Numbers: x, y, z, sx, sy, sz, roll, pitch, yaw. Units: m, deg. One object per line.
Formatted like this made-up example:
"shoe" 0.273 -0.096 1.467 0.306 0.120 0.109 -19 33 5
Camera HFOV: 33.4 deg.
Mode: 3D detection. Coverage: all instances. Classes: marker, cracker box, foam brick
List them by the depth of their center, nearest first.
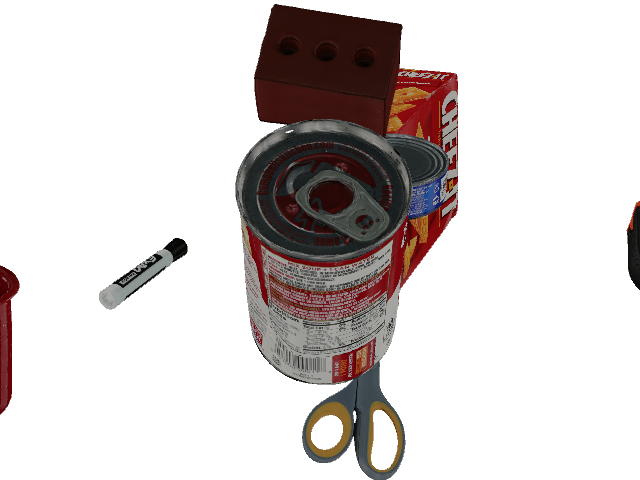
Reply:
"foam brick" 0.005 -0.097 0.619 0.078 0.053 0.051 10 -21 8
"marker" -0.160 0.028 0.983 0.020 0.020 0.120 0 24 30
"cracker box" 0.076 -0.061 1.046 0.072 0.164 0.213 8 27 22

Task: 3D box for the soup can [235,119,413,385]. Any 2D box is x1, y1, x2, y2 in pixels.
"soup can" 0.001 0.009 0.446 0.068 0.068 0.102 0 -36 0

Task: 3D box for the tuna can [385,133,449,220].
"tuna can" 0.057 -0.050 0.833 0.086 0.034 0.086 0 32 0

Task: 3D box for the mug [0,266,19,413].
"mug" -0.237 0.067 0.636 0.093 0.081 0.117 19 25 36

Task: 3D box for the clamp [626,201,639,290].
"clamp" 0.268 0.036 0.700 0.120 0.039 0.171 -2 45 -19

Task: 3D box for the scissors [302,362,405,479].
"scissors" 0.025 0.119 0.942 0.096 0.202 0.016 -4 -37 -7
